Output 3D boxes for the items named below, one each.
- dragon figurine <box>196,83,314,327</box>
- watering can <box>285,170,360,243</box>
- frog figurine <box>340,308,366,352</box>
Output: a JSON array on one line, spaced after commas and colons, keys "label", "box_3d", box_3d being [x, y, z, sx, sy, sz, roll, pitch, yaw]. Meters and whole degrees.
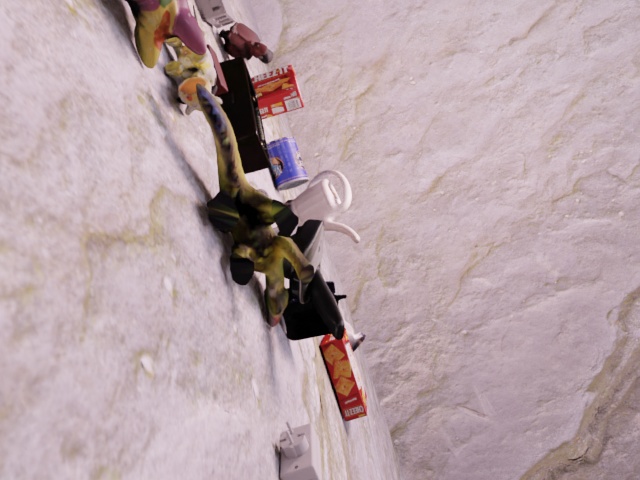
[{"label": "dragon figurine", "box_3d": [-0.121, -0.041, 0.835, 0.244, 0.123, 0.407, -159, -130, -73]}, {"label": "watering can", "box_3d": [0.005, -0.079, 1.576, 0.102, 0.222, 0.356, 44, 23, -39]}, {"label": "frog figurine", "box_3d": [0.051, 0.279, 1.590, 0.160, 0.122, 0.138, 36, 12, 5]}]
